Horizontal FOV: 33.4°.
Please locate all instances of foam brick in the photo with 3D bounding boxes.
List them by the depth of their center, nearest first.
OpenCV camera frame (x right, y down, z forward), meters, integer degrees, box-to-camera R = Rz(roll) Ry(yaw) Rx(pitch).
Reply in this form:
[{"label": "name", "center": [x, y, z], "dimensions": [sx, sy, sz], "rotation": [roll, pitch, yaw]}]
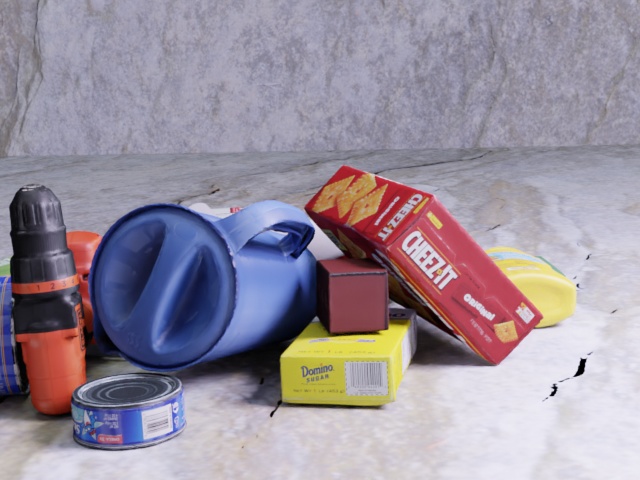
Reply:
[{"label": "foam brick", "center": [0.026, 0.047, 0.918], "dimensions": [0.051, 0.053, 0.078], "rotation": [-3, 7, -8]}]

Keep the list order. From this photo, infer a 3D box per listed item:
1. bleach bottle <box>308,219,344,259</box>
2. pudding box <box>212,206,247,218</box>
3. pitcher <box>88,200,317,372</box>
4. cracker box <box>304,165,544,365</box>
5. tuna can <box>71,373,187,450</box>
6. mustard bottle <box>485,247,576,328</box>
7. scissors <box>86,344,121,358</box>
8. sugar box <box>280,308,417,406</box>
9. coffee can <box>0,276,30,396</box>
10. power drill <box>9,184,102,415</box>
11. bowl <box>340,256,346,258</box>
[{"label": "bleach bottle", "center": [-0.008, 0.001, 1.200], "dimensions": [0.251, 0.068, 0.102], "rotation": [-18, 6, 16]}, {"label": "pudding box", "center": [-0.121, -0.013, 1.366], "dimensions": [0.113, 0.039, 0.090], "rotation": [-5, 17, -4]}, {"label": "pitcher", "center": [-0.077, 0.036, 0.938], "dimensions": [0.149, 0.145, 0.242], "rotation": [7, 0, 21]}, {"label": "cracker box", "center": [0.090, 0.018, 1.011], "dimensions": [0.072, 0.164, 0.214], "rotation": [-47, 22, -5]}, {"label": "tuna can", "center": [-0.145, 0.128, 0.808], "dimensions": [0.086, 0.034, 0.086], "rotation": [-2, 10, 0]}, {"label": "mustard bottle", "center": [0.205, 0.044, 1.146], "dimensions": [0.096, 0.058, 0.191], "rotation": [-2, 10, -2]}, {"label": "scissors", "center": [-0.243, 0.101, 1.033], "dimensions": [0.201, 0.016, 0.096], "rotation": [-2, 8, -2]}, {"label": "sugar box", "center": [0.030, 0.096, 0.923], "dimensions": [0.093, 0.048, 0.176], "rotation": [0, 11, 11]}, {"label": "coffee can", "center": [-0.318, 0.083, 0.895], "dimensions": [0.140, 0.103, 0.103], "rotation": [-3, 10, -7]}, {"label": "power drill", "center": [-0.221, 0.039, 0.911], "dimensions": [0.057, 0.184, 0.187], "rotation": [-4, 7, -2]}, {"label": "bowl", "center": [0.028, 0.020, 1.329], "dimensions": [0.162, 0.055, 0.162], "rotation": [-2, 10, 0]}]
